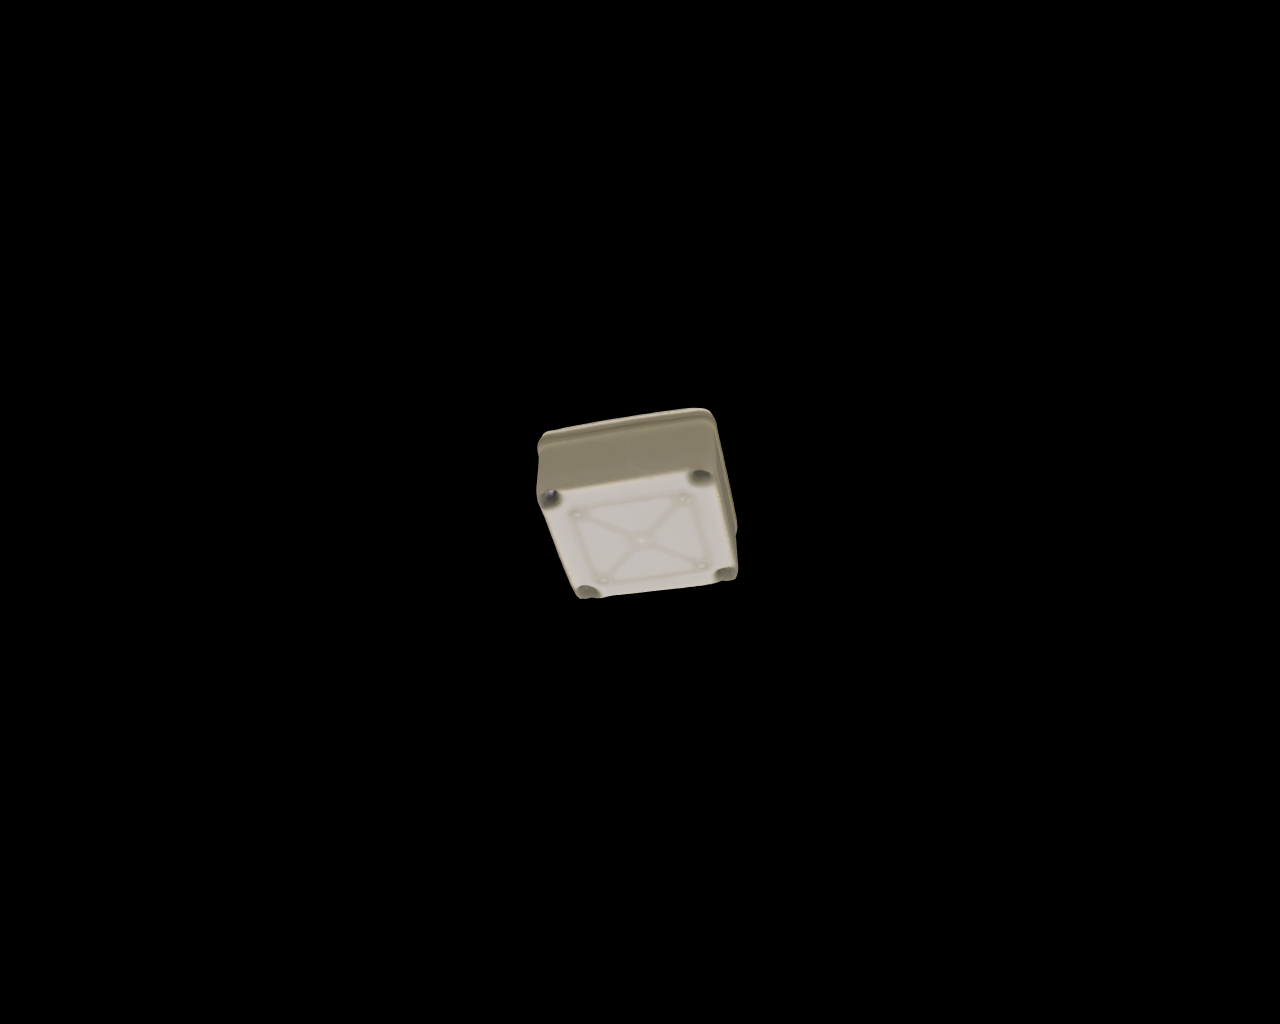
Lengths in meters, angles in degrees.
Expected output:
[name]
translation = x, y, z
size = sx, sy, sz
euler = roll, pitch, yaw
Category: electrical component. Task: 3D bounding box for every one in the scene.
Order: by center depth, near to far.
[electrical component]
translation = 0.001, -0.003, 0.650
size = 0.109, 0.056, 0.108
euler = -8, -43, 9
